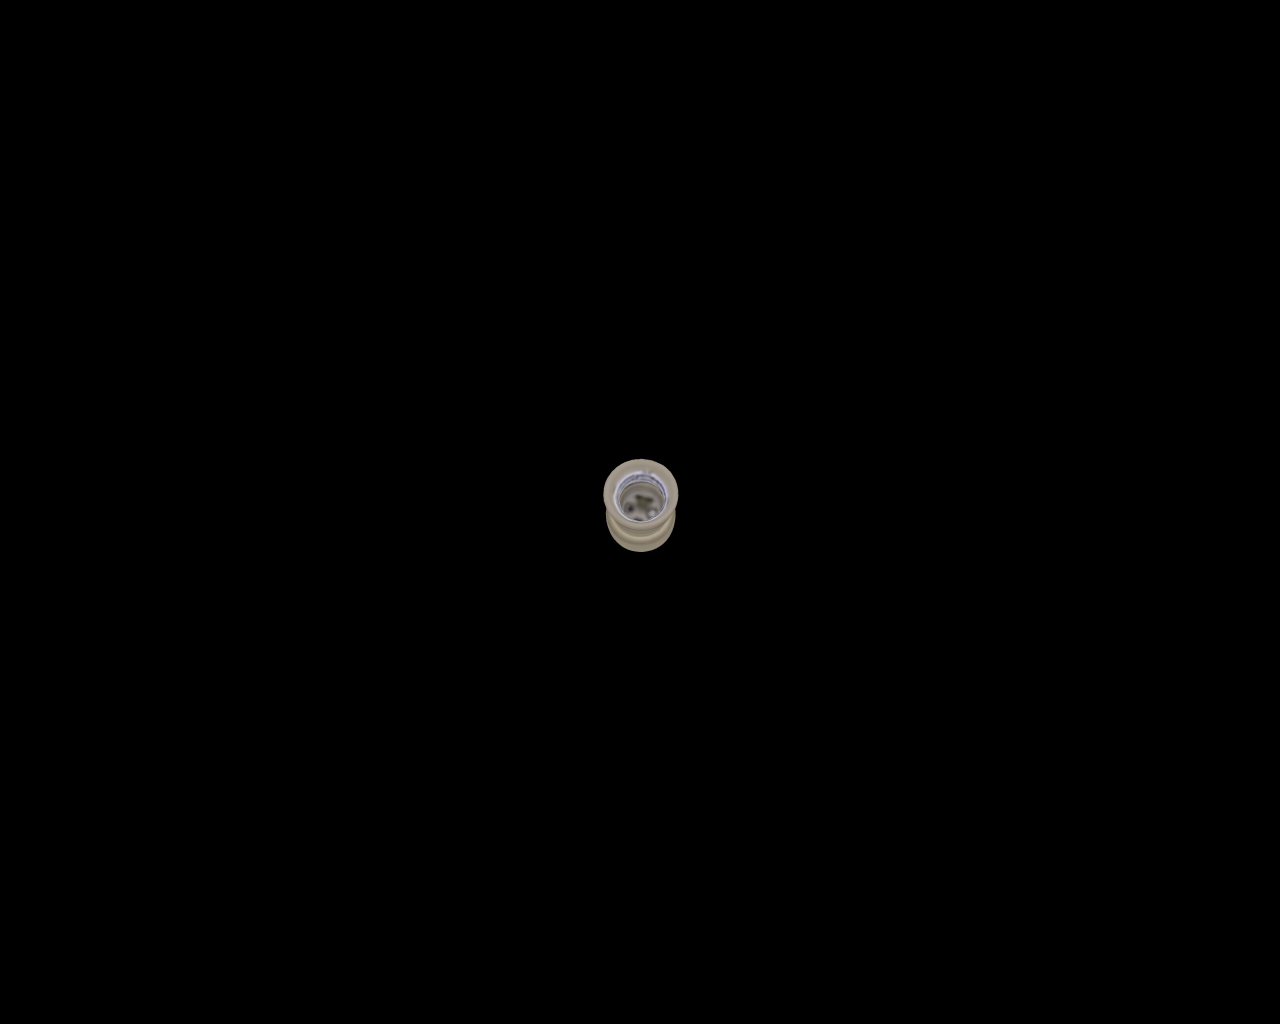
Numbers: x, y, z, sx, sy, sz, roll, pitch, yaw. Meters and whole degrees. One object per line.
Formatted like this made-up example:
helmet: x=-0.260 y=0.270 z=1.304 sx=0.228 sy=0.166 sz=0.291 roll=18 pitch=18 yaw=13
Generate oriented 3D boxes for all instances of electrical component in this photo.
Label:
electrical component: x=0.001 y=-0.003 z=0.650 sx=0.045 sy=0.045 sz=0.055 roll=0 pitch=-20 yaw=0
